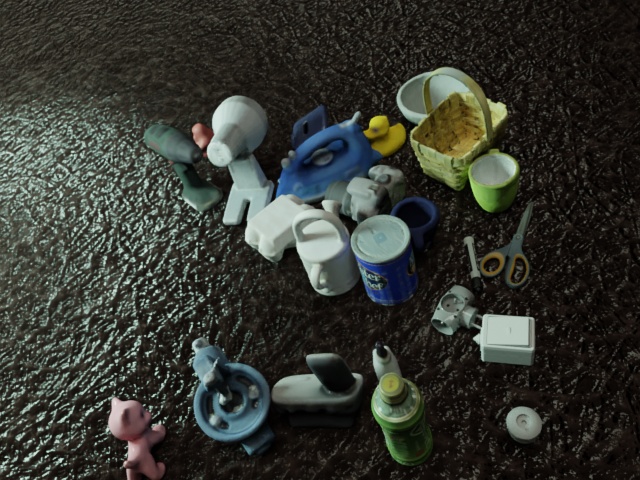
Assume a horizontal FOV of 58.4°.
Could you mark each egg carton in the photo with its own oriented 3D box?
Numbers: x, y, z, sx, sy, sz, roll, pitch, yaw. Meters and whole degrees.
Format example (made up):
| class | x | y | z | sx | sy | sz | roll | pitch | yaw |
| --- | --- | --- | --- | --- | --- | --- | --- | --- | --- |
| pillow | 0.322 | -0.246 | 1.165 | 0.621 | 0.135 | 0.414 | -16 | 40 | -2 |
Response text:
| class | x | y | z | sx | sy | sz | roll | pitch | yaw |
| --- | --- | --- | --- | --- | --- | --- | --- | --- | --- |
| egg carton | -0.079 | -0.028 | 1.190 | 0.150 | 0.069 | 0.107 | -41 | 52 | -18 |

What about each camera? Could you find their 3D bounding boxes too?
| class | x | y | z | sx | sy | sz | roll | pitch | yaw |
| --- | --- | --- | --- | --- | --- | --- | --- | --- | --- |
| camera | 0.087 | -0.096 | 1.176 | 0.136 | 0.101 | 0.143 | 19 | 59 | 29 |

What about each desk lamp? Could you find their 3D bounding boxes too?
| class | x | y | z | sx | sy | sz | roll | pitch | yaw |
| --- | --- | --- | --- | --- | --- | --- | --- | --- | --- |
| desk lamp | -0.172 | -0.174 | 1.243 | 0.117 | 0.214 | 0.203 | -3 | 51 | 14 |

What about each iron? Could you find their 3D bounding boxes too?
| class | x | y | z | sx | sy | sz | roll | pitch | yaw |
| --- | --- | --- | --- | --- | --- | --- | --- | --- | --- |
| iron | 0.000 | -0.174 | 1.239 | 0.258 | 0.142 | 0.118 | -28 | 49 | -7 |

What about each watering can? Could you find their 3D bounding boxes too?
| class | x | y | z | sx | sy | sz | roll | pitch | yaw |
| --- | --- | --- | --- | --- | --- | --- | --- | --- | --- |
| watering can | 0.008 | 0.004 | 1.056 | 0.101 | 0.194 | 0.172 | -16 | 49 | 4 |

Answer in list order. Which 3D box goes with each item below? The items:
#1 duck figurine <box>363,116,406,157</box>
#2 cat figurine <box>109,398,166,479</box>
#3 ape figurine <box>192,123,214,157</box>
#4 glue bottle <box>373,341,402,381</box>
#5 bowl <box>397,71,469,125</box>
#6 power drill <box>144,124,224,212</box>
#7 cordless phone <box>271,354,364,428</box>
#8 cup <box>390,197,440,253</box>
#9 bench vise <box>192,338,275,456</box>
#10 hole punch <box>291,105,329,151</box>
| class | x | y | z | sx | sy | sz | roll | pitch | yaw |
| --- | --- | --- | --- | --- | --- | --- | --- | --- | --- |
| duck figurine | 0.142 | -0.242 | 1.290 | 0.104 | 0.086 | 0.077 | -27 | 49 | -6 |
| cat figurine | -0.307 | 0.322 | 0.939 | 0.067 | 0.118 | 0.127 | -18 | 49 | 2 |
| ape figurine | -0.286 | -0.252 | 1.422 | 0.076 | 0.092 | 0.078 | 16 | 58 | 28 |
| glue bottle | 0.103 | 0.200 | 0.880 | 0.037 | 0.173 | 0.078 | -19 | 49 | 1 |
| bowl | 0.263 | -0.310 | 1.316 | 0.167 | 0.075 | 0.167 | -8 | 50 | 10 |
| power drill | -0.297 | -0.165 | 1.276 | 0.076 | 0.209 | 0.228 | -43 | 53 | -19 |
| cordless phone | -0.013 | 0.218 | 0.892 | 0.147 | 0.185 | 0.094 | -7 | 50 | 11 |
| cup | 0.185 | -0.010 | 1.080 | 0.091 | 0.095 | 0.117 | -10 | 50 | 9 |
| bench vise | -0.169 | 0.230 | 0.906 | 0.206 | 0.220 | 0.122 | 27 | 63 | 33 |
| hole punch | -0.020 | -0.248 | 1.339 | 0.101 | 0.091 | 0.108 | -11 | 49 | 8 |
